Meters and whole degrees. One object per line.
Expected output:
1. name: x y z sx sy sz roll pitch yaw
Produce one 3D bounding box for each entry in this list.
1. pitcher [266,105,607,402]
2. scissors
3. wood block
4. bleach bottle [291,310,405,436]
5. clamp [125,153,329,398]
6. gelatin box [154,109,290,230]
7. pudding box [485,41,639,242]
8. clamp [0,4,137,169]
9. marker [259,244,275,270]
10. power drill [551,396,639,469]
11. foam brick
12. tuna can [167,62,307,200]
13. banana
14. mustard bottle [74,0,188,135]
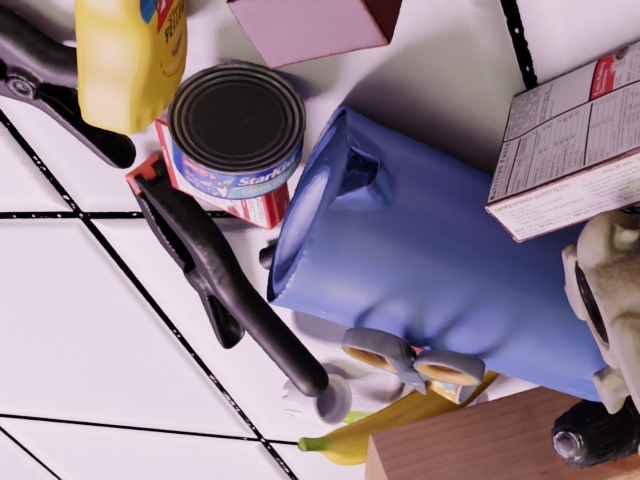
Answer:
1. pitcher: 0.092 0.019 0.697 0.242 0.149 0.145 21 113 -10
2. scissors: 0.077 0.090 0.703 0.096 0.016 0.201 8 166 27
3. wood block: 0.148 0.182 0.846 0.206 0.090 0.091 -14 147 -10
4. bleach bottle: 0.022 0.120 0.927 0.102 0.068 0.251 12 149 4
5. clamp: -0.075 0.029 0.811 0.165 0.036 0.210 23 147 53
6. gelatin box: -0.065 -0.052 0.727 0.089 0.030 0.073 24 150 21
7. pudding box: 0.150 -0.056 0.582 0.039 0.090 0.114 39 141 -26
8. clamp: -0.181 -0.115 0.701 0.171 0.039 0.120 29 144 -16
9. marker: -0.005 0.001 0.805 0.020 0.020 0.121 38 142 -28
10. power drill: 0.268 0.106 0.722 0.188 0.057 0.184 -20 174 41
11. foam brick: -0.001 -0.134 0.576 0.078 0.051 0.053 -5 140 31
12. tuna can: -0.052 -0.067 0.666 0.086 0.086 0.034 15 148 5
13. banana: 0.080 0.136 0.868 0.198 0.037 0.069 -31 155 2
14. mustard bottle: -0.098 -0.148 0.560 0.058 0.096 0.192 17 147 2
